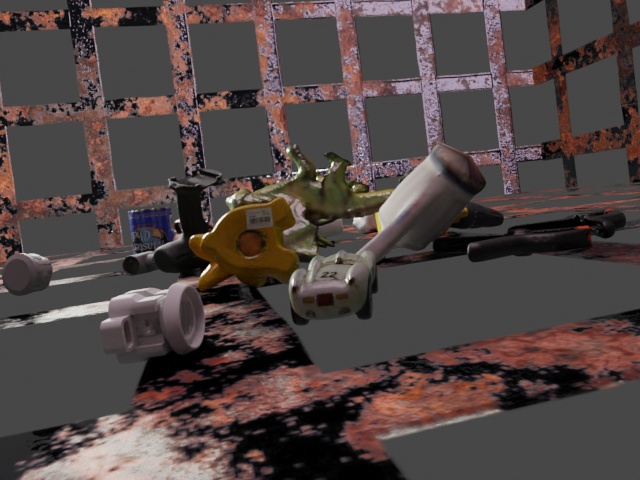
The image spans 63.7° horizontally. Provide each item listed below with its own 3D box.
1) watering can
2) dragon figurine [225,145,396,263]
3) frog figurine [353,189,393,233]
[{"bbox_3d":[0.153,-0.045,0.808,0.221,0.104,0.351,-50,-8,22],"label":"watering can"},{"bbox_3d":[0.003,-0.051,1.005,0.411,0.248,0.119,17,-32,17],"label":"dragon figurine"},{"bbox_3d":[0.169,-0.063,1.535,0.137,0.120,0.163,3,43,24],"label":"frog figurine"}]
